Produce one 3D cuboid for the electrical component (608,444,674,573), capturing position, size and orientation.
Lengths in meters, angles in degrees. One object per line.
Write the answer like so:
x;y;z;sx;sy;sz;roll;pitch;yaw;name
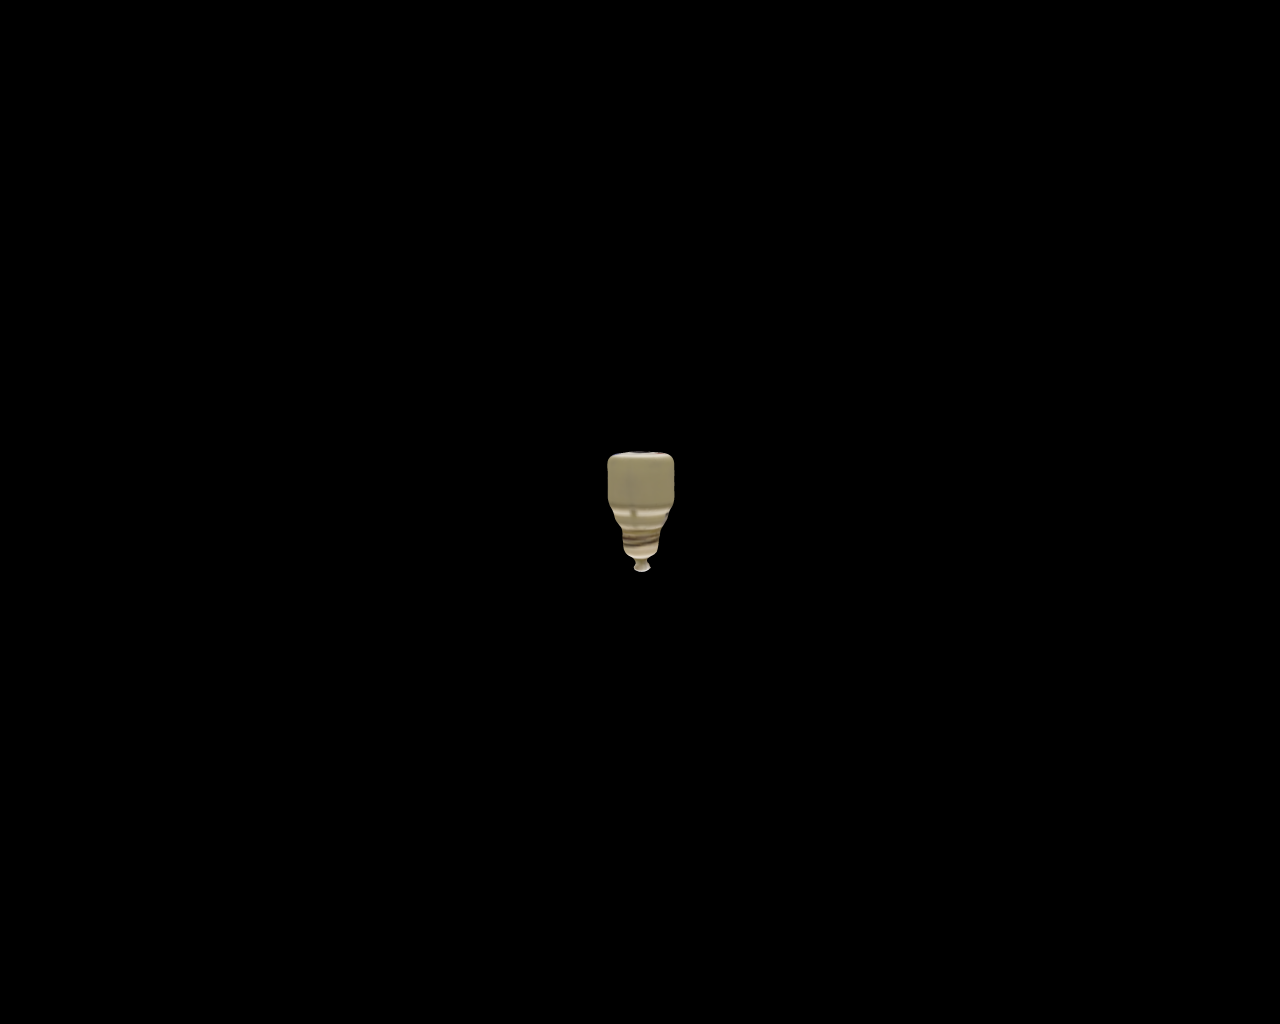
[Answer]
0.001;-0.003;0.650;0.040;0.078;0.040;0;7;0;electrical component
